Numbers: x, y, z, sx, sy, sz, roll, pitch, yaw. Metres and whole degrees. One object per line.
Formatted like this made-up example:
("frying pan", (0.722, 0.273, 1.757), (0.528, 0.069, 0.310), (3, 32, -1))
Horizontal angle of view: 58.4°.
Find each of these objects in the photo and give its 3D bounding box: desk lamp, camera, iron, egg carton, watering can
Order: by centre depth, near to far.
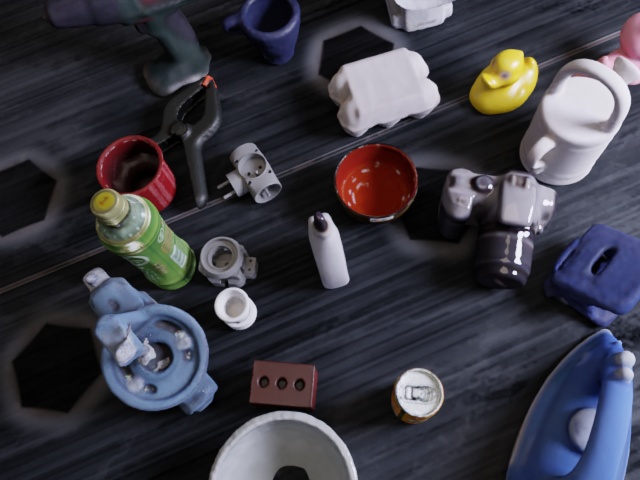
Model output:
("iron", (0.295, 0.201, 0.618), (0.118, 0.141, 0.258), (21, 73, 13))
("watering can", (0.327, -0.161, 0.722), (0.100, 0.194, 0.173), (24, 73, 14))
("camera", (0.221, -0.015, 0.727), (0.143, 0.101, 0.137), (10, 71, 9))
("desk lamp", (0.144, -0.399, 0.818), (0.118, 0.214, 0.203), (-11, 69, 1))
("egg carton", (0.091, -0.214, 0.830), (0.150, 0.069, 0.107), (-18, 69, -1))

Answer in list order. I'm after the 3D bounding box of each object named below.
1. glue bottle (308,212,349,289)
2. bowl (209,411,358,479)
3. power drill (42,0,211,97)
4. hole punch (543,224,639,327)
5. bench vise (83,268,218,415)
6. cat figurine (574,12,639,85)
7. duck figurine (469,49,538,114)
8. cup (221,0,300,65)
("glue bottle", (0.006, 0.003, 0.701), (0.037, 0.173, 0.078), (-17, 69, -1))
("bowl", (-0.037, 0.283, 0.653), (0.167, 0.075, 0.167), (-2, 69, 5))
("power drill", (-0.243, -0.305, 0.821), (0.230, 0.208, 0.075), (-31, 70, -6))
("hole punch", (0.345, 0.039, 0.701), (0.101, 0.091, 0.109), (39, 77, 17))
("bench vise", (-0.224, 0.113, 0.656), (0.207, 0.220, 0.121), (27, 74, 14))
("cat figurine", (0.427, -0.264, 0.792), (0.128, 0.118, 0.067), (-32, 70, -7))
("duck figurine", (0.266, -0.236, 0.814), (0.104, 0.086, 0.077), (-31, 70, -6))
("cup", (-0.083, -0.311, 0.869), (0.117, 0.095, 0.091), (-8, 69, 2))
